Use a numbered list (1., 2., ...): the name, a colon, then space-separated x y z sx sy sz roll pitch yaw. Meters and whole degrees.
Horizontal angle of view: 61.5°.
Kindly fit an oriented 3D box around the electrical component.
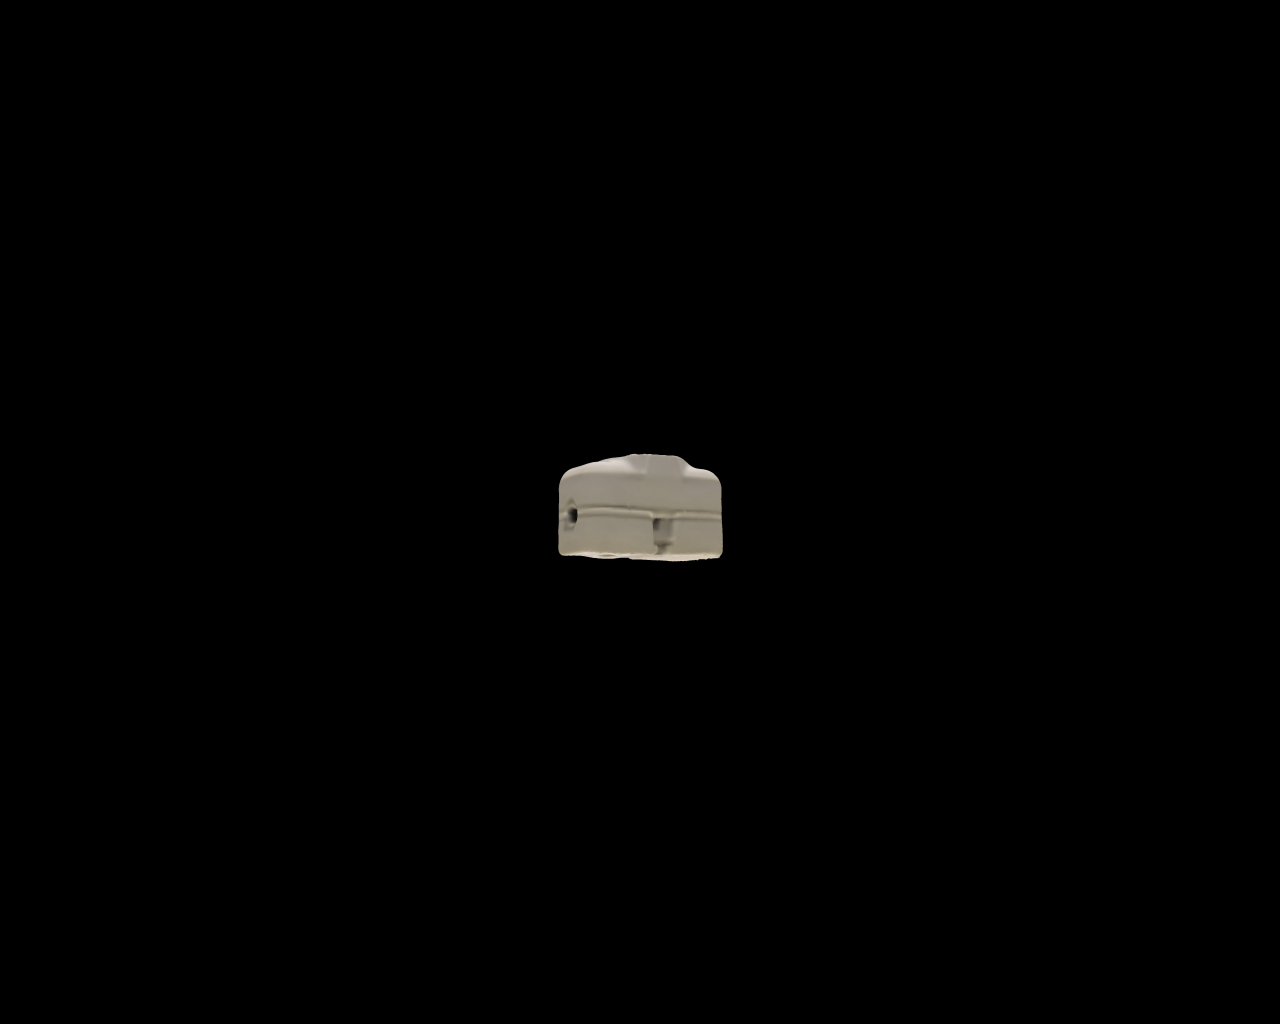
1. electrical component: 0.001 -0.003 0.650 0.095 0.059 0.053 4 -7 -29
